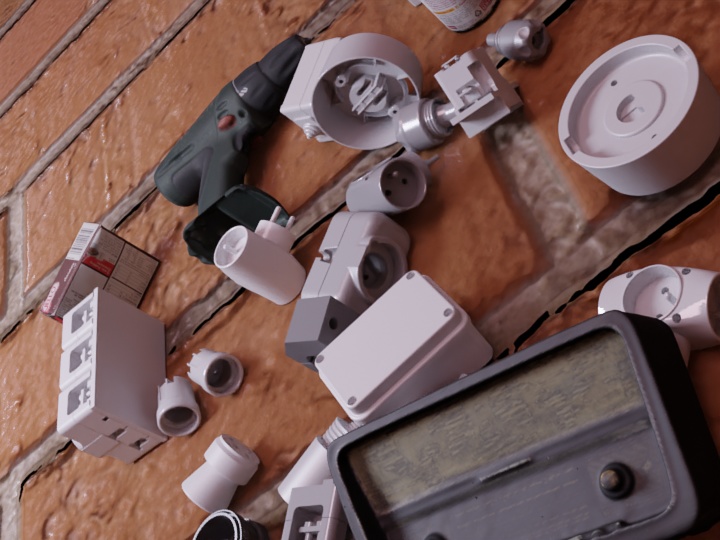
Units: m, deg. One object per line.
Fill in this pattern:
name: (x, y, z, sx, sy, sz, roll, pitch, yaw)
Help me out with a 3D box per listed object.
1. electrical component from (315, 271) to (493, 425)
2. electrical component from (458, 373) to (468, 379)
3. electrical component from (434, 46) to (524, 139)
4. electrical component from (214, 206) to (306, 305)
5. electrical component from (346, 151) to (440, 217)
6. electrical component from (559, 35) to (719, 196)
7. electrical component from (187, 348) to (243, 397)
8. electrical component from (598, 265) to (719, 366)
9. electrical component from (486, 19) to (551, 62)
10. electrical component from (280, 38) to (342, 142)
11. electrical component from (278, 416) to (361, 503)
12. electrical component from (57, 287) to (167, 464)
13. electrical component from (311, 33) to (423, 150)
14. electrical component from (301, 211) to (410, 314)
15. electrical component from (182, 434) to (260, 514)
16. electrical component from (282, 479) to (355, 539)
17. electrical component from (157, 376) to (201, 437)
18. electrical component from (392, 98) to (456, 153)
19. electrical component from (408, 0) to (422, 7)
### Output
electrical component: (0.031, 0.065, 0.807, 0.113, 0.057, 0.078, -43, 38, 0)
electrical component: (0.065, 0.104, 0.770, 0.048, 0.048, 0.062, 13, 67, 51)
electrical component: (0.097, -0.150, 0.894, 0.042, 0.063, 0.081, -33, 2, 27)
electrical component: (-0.085, -0.020, 0.994, 0.044, 0.077, 0.079, 8, 69, 49)
electrical component: (0.035, -0.077, 0.928, 0.079, 0.044, 0.077, -36, 8, -22)
electrical component: (0.203, -0.104, 0.760, 0.108, 0.060, 0.108, -27, 46, 32)
electrical component: (-0.136, 0.094, 0.998, 0.046, 0.040, 0.040, 13, 73, 57)
electrical component: (0.191, 0.041, 0.679, 0.077, 0.044, 0.079, -5, 60, 46)
electrical component: (0.133, -0.198, 0.926, 0.061, 0.035, 0.035, 18, 77, 54)
electrical component: (-0.029, -0.171, 1.057, 0.061, 0.062, 0.096, -1, 62, 47)
electrical component: (-0.022, 0.149, 0.830, 0.081, 0.043, 0.043, -53, 38, 3)
electrical component: (-0.246, 0.106, 1.065, 0.062, 0.089, 0.150, -36, 42, 24)
electrical component: (0.009, -0.165, 0.986, 0.099, 0.099, 0.064, -18, 45, 38)
electrical component: (0.000, 0.000, 0.908, 0.059, 0.054, 0.095, 4, 67, 48)
electrical component: (-0.118, 0.173, 0.915, 0.055, 0.045, 0.045, -53, 38, 2)
electrical component: (-0.006, 0.183, 0.750, 0.050, 0.089, 0.055, -15, 53, 40)
electrical component: (-0.172, 0.127, 1.012, 0.040, 0.040, 0.046, -44, 33, 14)
electrical component: (0.063, -0.131, 0.944, 0.062, 0.043, 0.043, -18, 51, 37)
electrical component: (0.040, -0.307, 1.095, 0.076, 0.047, 0.083, -28, 45, 31)
